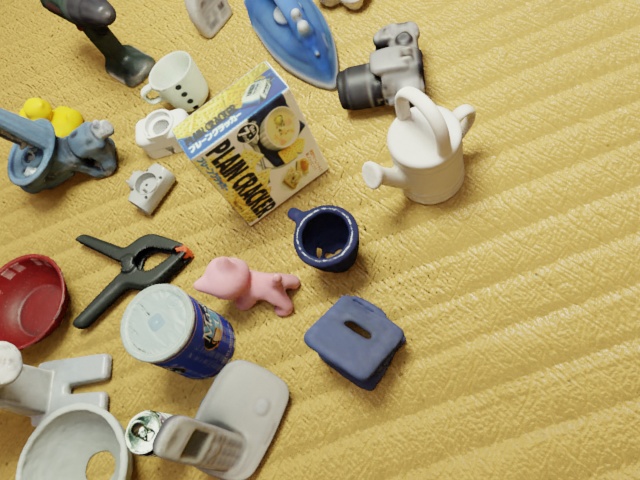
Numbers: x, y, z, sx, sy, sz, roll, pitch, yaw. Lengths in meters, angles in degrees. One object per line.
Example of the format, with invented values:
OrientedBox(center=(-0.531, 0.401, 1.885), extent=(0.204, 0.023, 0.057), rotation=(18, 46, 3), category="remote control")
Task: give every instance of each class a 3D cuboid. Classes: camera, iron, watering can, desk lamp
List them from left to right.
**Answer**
OrientedBox(center=(-0.436, 0.194, 0.789), extent=(0.203, 0.214, 0.118), rotation=(-11, 65, 11), category="desk lamp")
OrientedBox(center=(-0.049, -0.378, 0.964), extent=(0.118, 0.142, 0.257), rotation=(-32, 63, 1), category="iron")
OrientedBox(center=(0.094, -0.266, 0.899), extent=(0.136, 0.101, 0.143), rotation=(-8, 66, 13), category="camera")
OrientedBox(center=(0.138, -0.127, 0.776), extent=(0.100, 0.194, 0.173), rotation=(28, 77, 24), category="watering can")

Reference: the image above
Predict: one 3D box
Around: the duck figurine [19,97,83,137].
OrientedBox(center=(-0.501, -0.228, 1.057), extent=(0.104, 0.086, 0.077), rotation=(-2, 67, 15), category="duck figurine")

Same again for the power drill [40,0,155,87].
OrientedBox(center=(-0.389, -0.373, 1.019), extent=(0.229, 0.209, 0.076), rotation=(32, 79, 25), category="power drill")

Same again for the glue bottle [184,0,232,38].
OrientedBox(center=(-0.220, -0.448, 1.023), extent=(0.037, 0.173, 0.078), rotation=(34, 80, 25), category="glue bottle")

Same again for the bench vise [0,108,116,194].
OrientedBox(center=(-0.459, -0.175, 0.948), extent=(0.207, 0.220, 0.121), rotation=(-34, 63, 0), category="bench vise")

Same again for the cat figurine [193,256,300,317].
OrientedBox(center=(-0.106, 0.058, 0.808), extent=(0.127, 0.118, 0.067), rotation=(2, 68, 17), category="cat figurine")

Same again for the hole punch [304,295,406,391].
OrientedBox(center=(0.046, 0.128, 0.751), extent=(0.108, 0.091, 0.101), rotation=(30, 78, 25), category="hole punch")

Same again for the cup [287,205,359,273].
OrientedBox(center=(0.007, 0.003, 0.813), extent=(0.117, 0.095, 0.092), rotation=(35, 80, 25), category="cup")

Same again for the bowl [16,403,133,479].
OrientedBox(center=(-0.320, 0.313, 0.784), extent=(0.167, 0.075, 0.167), rotation=(-6, 66, 13), category="bowl")

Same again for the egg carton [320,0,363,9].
OrientedBox(center=(0.053, -0.485, 1.021), extent=(0.107, 0.069, 0.150), rotation=(15, 72, 21), category="egg carton")

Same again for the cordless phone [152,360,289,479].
OrientedBox(center=(-0.122, 0.217, 0.707), extent=(0.094, 0.185, 0.148), rotation=(18, 74, 22), category="cordless phone")
